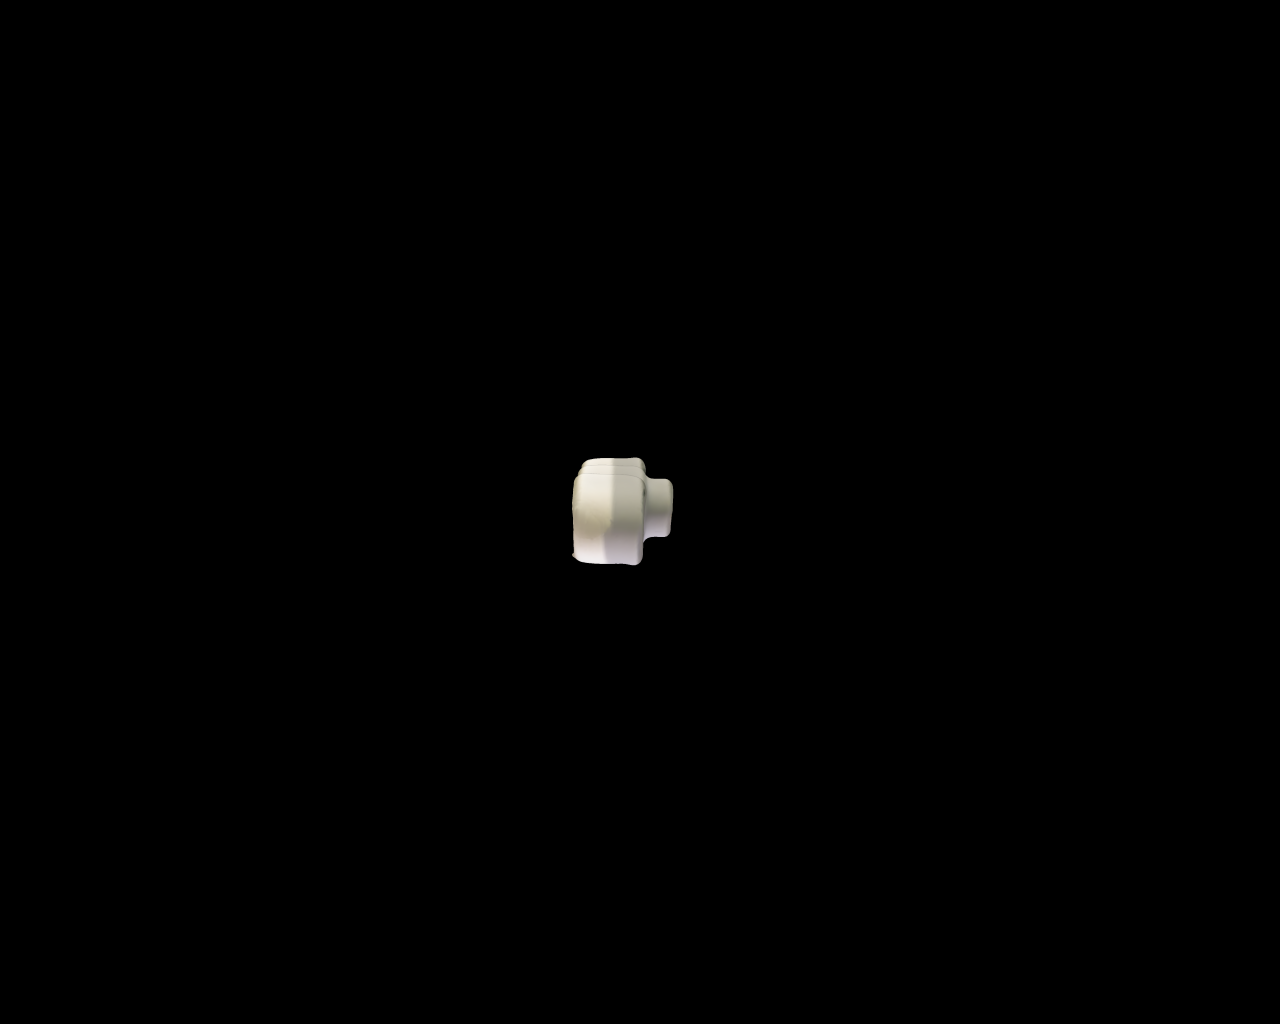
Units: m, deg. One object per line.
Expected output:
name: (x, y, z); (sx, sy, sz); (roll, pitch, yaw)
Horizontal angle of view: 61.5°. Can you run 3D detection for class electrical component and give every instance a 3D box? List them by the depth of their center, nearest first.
electrical component: (0.001, -0.003, 0.650); (0.074, 0.052, 0.138); (0, 9, 0)
